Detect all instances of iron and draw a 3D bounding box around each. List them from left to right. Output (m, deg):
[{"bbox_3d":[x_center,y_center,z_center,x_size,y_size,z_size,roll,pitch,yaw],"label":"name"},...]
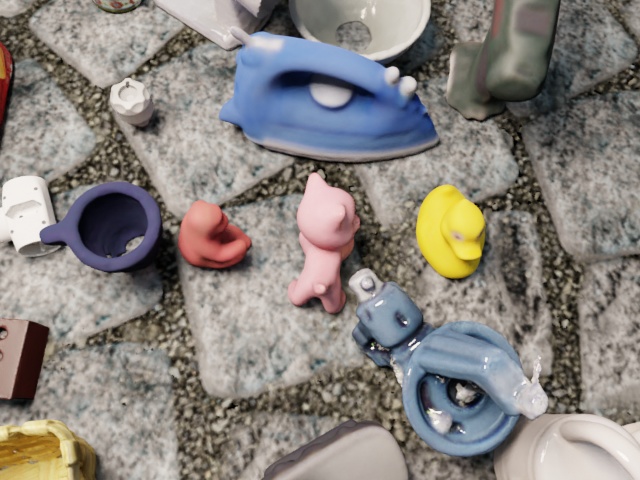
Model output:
[{"bbox_3d":[0.020,-0.166,0.631,0.258,0.141,0.119,11,73,0],"label":"iron"}]

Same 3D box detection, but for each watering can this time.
[{"bbox_3d":[0.226,0.209,0.499,0.101,0.194,0.173,41,75,9],"label":"watering can"}]

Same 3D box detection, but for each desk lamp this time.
[{"bbox_3d":[-0.102,-0.311,0.631,0.203,0.213,0.118,32,74,7],"label":"desk lamp"}]

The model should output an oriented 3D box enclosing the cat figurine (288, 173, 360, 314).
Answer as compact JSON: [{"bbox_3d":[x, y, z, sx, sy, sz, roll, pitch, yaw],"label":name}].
[{"bbox_3d":[0.005,0.002,0.591,0.067,0.118,0.128,7,73,0],"label":"cat figurine"}]

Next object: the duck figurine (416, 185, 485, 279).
[{"bbox_3d":[0.149,-0.017,0.621,0.077,0.086,0.104,-8,73,-5],"label":"duck figurine"}]

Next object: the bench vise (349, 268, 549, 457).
[{"bbox_3d":[0.101,0.112,0.509,0.207,0.220,0.121,29,74,6],"label":"bench vise"}]

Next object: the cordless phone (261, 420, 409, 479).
[{"bbox_3d":[0.012,0.218,0.489,0.148,0.185,0.094,-31,77,-11],"label":"cordless phone"}]

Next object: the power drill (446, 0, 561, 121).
[{"bbox_3d":[0.203,-0.237,0.628,0.075,0.208,0.230,8,73,0],"label":"power drill"}]

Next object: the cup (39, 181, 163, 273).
[{"bbox_3d":[-0.215,0.000,0.591,0.118,0.095,0.091,-9,73,-6],"label":"cup"}]

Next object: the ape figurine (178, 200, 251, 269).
[{"bbox_3d":[-0.116,-0.011,0.601,0.076,0.092,0.078,-21,75,-9],"label":"ape figurine"}]

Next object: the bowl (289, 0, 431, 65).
[{"bbox_3d":[0.046,-0.271,0.699,0.167,0.075,0.167,1,73,-3],"label":"bowl"}]
